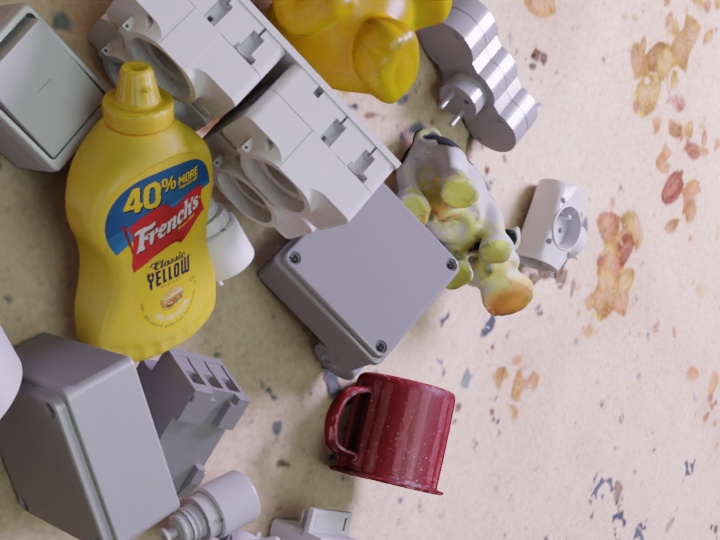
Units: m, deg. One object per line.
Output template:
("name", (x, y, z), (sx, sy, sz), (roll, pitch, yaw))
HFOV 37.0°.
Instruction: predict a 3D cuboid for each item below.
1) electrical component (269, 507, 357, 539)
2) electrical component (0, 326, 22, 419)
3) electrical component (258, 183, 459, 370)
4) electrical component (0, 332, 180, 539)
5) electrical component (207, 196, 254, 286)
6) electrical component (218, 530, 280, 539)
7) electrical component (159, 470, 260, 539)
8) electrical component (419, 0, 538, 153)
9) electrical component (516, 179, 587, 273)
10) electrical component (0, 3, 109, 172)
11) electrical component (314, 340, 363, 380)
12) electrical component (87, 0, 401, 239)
("electrical component", (-0.040, 0.221, 0.826), (0.042, 0.064, 0.081), (18, 84, -41))
("electrical component", (-0.240, 0.065, 0.593), (0.108, 0.108, 0.060), (-46, 130, -27))
("electrical component", (0.000, 0.000, 0.806), (0.108, 0.056, 0.108), (46, 64, -8))
("electrical component", (-0.173, 0.102, 0.656), (0.056, 0.109, 0.108), (-30, 116, -38))
("electrical component", (-0.104, -0.028, 0.742), (0.040, 0.040, 0.078), (-44, 124, -28))
("electrical component", (-0.091, 0.215, 0.779), (0.075, 0.083, 0.047), (-70, 148, -64))
("electrical component", (-0.108, 0.174, 0.772), (0.078, 0.040, 0.040), (-22, 111, -37))
("electrical component", (0.090, -0.150, 0.891), (0.073, 0.052, 0.138), (-51, 126, -24))
("electrical component", (0.185, -0.034, 1.002), (0.079, 0.044, 0.077), (29, 78, -42))
("electrical component", (-0.193, -0.102, 0.636), (0.061, 0.061, 0.096), (-56, 128, -21))
("electrical component", (-0.002, 0.051, 0.848), (0.078, 0.040, 0.040), (-49, 126, -25))
("electrical component", (-0.078, -0.104, 0.673), (0.186, 0.105, 0.060), (45, 69, -16))
